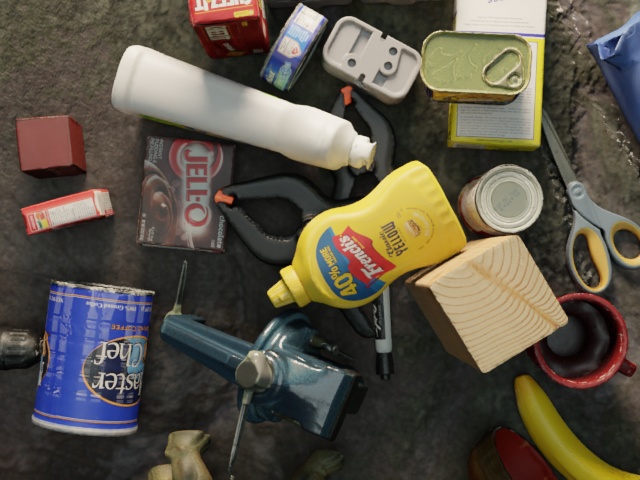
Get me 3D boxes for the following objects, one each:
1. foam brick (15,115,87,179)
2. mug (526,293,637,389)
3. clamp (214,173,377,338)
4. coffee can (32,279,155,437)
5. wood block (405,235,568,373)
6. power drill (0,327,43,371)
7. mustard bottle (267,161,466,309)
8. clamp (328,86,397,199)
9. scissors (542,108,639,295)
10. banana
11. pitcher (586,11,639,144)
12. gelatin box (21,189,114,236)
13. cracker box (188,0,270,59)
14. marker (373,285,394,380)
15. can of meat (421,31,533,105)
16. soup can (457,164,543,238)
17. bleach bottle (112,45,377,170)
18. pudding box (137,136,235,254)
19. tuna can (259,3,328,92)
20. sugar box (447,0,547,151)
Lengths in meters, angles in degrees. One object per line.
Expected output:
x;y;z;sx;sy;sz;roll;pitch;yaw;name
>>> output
-0.267;-0.092;1.065;0.053;0.078;0.051;-5;88;-1;foam brick
0.262;0.104;1.070;0.117;0.081;0.093;26;88;0;mug
-0.007;0.001;1.063;0.210;0.036;0.164;14;96;-4;clamp
-0.222;0.114;1.050;0.103;0.103;0.140;7;88;-1;coffee can
0.150;0.056;1.007;0.090;0.206;0.091;-31;89;-2;wood block
-0.367;0.176;1.065;0.184;0.057;0.187;0;86;6;power drill
0.036;0.010;1.019;0.191;0.058;0.096;-30;106;0;mustard bottle
0.035;-0.068;1.092;0.120;0.039;0.171;-20;89;-3;clamp
0.286;-0.045;1.107;0.096;0.016;0.202;-8;89;-3;scissors
0.270;0.218;1.094;0.198;0.037;0.069;35;59;-3;banana
0.382;-0.124;1.063;0.149;0.145;0.243;-25;93;11;pitcher
-0.248;-0.027;1.058;0.073;0.089;0.030;-15;93;-2;gelatin box
-0.099;-0.296;1.030;0.072;0.164;0.214;-8;89;1;cracker box
0.064;0.083;1.097;0.020;0.020;0.121;-3;89;-1;marker
0.148;-0.162;1.027;0.102;0.084;0.057;4;88;6;can of meat
0.178;-0.038;1.061;0.068;0.102;0.068;0;88;-2;soup can
-0.068;-0.120;1.040;0.251;0.102;0.068;19;96;10;bleach bottle
-0.135;-0.046;1.086;0.090;0.039;0.113;5;89;-2;pudding box
-0.026;-0.191;1.068;0.033;0.086;0.086;30;88;-2;tuna can
0.181;-0.182;1.093;0.093;0.048;0.176;4;86;2;sugar box
